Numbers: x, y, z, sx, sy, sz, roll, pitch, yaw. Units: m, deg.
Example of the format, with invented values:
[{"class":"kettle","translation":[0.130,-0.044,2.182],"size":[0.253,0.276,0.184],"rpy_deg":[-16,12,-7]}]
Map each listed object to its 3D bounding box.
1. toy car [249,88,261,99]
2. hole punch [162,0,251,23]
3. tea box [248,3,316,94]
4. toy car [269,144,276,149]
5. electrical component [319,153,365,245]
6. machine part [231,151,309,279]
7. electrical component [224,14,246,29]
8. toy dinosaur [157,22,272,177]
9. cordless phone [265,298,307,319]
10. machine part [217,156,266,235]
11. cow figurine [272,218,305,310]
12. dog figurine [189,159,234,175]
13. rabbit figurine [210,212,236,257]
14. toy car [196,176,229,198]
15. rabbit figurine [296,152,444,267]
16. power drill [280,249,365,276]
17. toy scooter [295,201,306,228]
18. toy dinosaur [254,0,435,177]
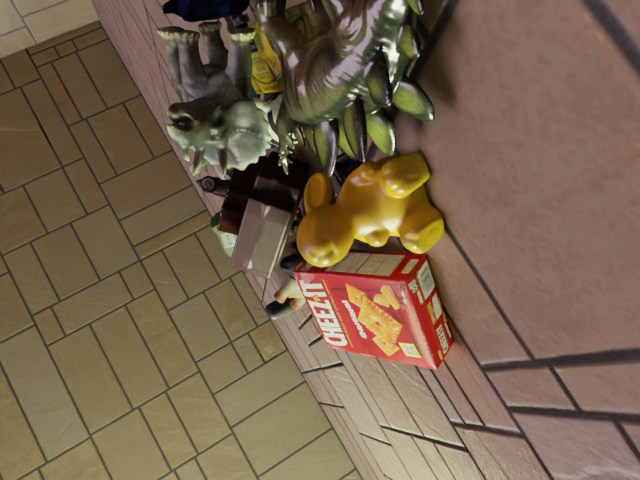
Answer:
[{"class":"toy car","translation":[-0.158,-0.271,0.950],"size":[0.109,0.103,0.161],"rpy_deg":[-139,53,-57]},{"class":"hole punch","translation":[-0.155,-0.376,0.780],"size":[0.092,0.142,0.115],"rpy_deg":[45,147,37]},{"class":"tea box","translation":[-0.060,-0.268,0.770],"size":[0.098,0.068,0.170],"rpy_deg":[67,165,-19]},{"class":"toy car","translation":[-0.127,-0.223,1.067],"size":[0.202,0.073,0.056],"rpy_deg":[45,155,49]},{"class":"electrical component","translation":[0.050,-0.060,0.809],"size":[0.134,0.058,0.115],"rpy_deg":[61,167,1]},{"class":"machine part","translation":[-0.089,-0.046,0.995],"size":[0.201,0.087,0.201],"rpy_deg":[-76,5,-62]},{"class":"electrical component","translation":[-0.154,-0.395,0.941],"size":[0.063,0.021,0.094],"rpy_deg":[66,165,-19]},{"class":"toy dinosaur","translation":[-0.164,-0.219,0.802],"size":[0.405,0.131,0.192],"rpy_deg":[-124,30,-62]},{"class":"cordless phone","translation":[-0.017,0.132,1.144],"size":[0.147,0.184,0.088],"rpy_deg":[43,153,51]},{"class":"machine part","translation":[-0.155,-0.096,1.077],"size":[0.056,0.179,0.179],"rpy_deg":[17,167,-7]},{"class":"cow figurine","translation":[-0.054,0.040,1.134],"size":[0.085,0.127,0.195],"rpy_deg":[37,-164,-36]},{"class":"dog figurine","translation":[-0.208,-0.228,1.240],"size":[0.121,0.190,0.172],"rpy_deg":[15,108,20]},{"class":"rabbit figurine","translation":[-0.163,-0.025,1.252],"size":[0.170,0.121,0.158],"rpy_deg":[-95,-17,-63]},{"class":"toy car","translation":[-0.186,-0.120,1.252],"size":[0.089,0.202,0.053],"rpy_deg":[-90,3,-83]},{"class":"rabbit figurine","translation":[0.039,-0.036,0.664],"size":[0.163,0.173,0.121],"rpy_deg":[35,154,51]},{"class":"power drill","translation":[0.050,0.101,0.966],"size":[0.232,0.086,0.207],"rpy_deg":[-11,111,47]},{"class":"toy scooter","translation":[-0.002,-0.003,1.061],"size":[0.183,0.075,0.135],"rpy_deg":[68,168,-19]},{"class":"toy dinosaur","translation":[0.010,-0.171,0.573],"size":[0.198,0.105,0.471],"rpy_deg":[70,162,-4]}]
